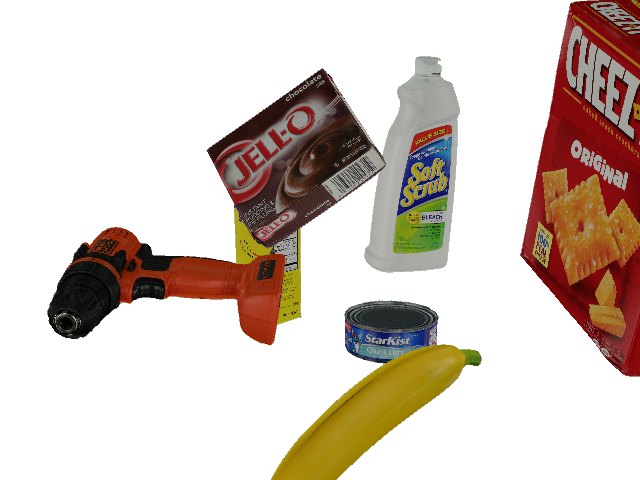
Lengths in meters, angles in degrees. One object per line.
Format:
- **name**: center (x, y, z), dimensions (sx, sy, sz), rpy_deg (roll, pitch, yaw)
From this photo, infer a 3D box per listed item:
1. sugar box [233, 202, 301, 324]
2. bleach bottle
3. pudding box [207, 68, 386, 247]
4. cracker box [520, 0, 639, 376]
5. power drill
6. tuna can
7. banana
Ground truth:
- **sugar box**: center (-0.060, -0.004, 1.188), dimensions (0.048, 0.176, 0.093), rpy_deg (-16, 27, -26)
- **bleach bottle**: center (0.111, -0.091, 1.267), dimensions (0.102, 0.251, 0.068), rpy_deg (-3, 19, -18)
- **pudding box**: center (-0.019, -0.062, 0.803), dimensions (0.113, 0.090, 0.039), rpy_deg (-33, -33, 6)
- **cracker box**: center (0.216, -0.038, 0.741), dimensions (0.072, 0.214, 0.164), rpy_deg (-7, 34, -16)
- **power drill**: center (-0.127, 0.043, 0.920), dimensions (0.187, 0.057, 0.184), rpy_deg (9, 21, 0)
- **tuna can**: center (0.065, 0.084, 0.980), dimensions (0.086, 0.034, 0.086), rpy_deg (1, 14, 0)
- **banana**: center (0.028, 0.128, 0.714), dimensions (0.037, 0.197, 0.069), rpy_deg (48, -6, 44)
